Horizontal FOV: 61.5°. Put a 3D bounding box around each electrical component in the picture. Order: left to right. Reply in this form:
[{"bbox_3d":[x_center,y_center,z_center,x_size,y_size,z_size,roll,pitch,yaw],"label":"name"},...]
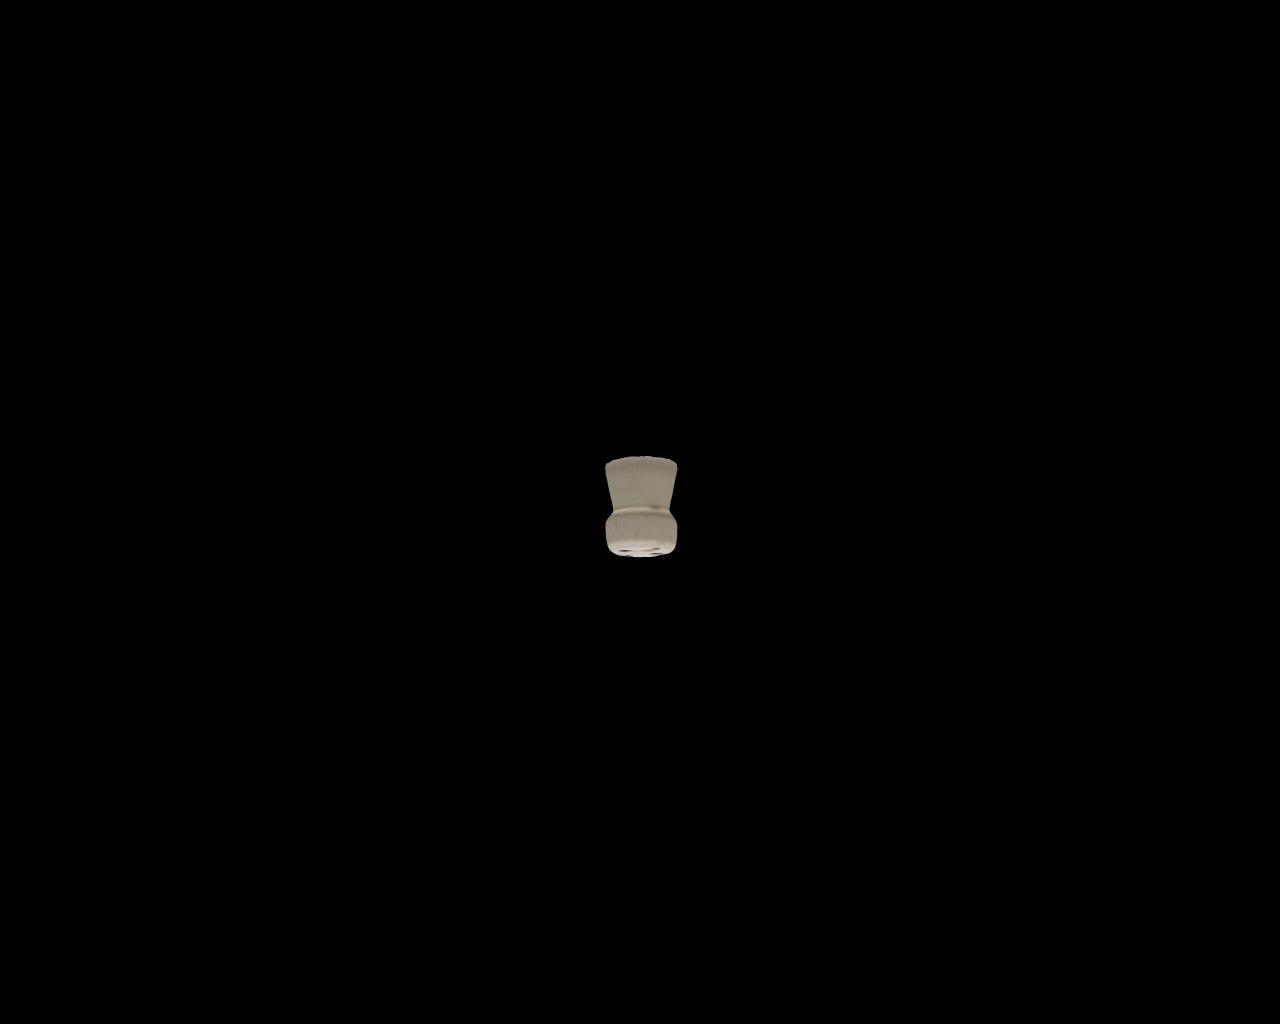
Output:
[{"bbox_3d":[0.001,-0.003,0.650,0.045,0.055,0.045,0,-11,0],"label":"electrical component"}]
